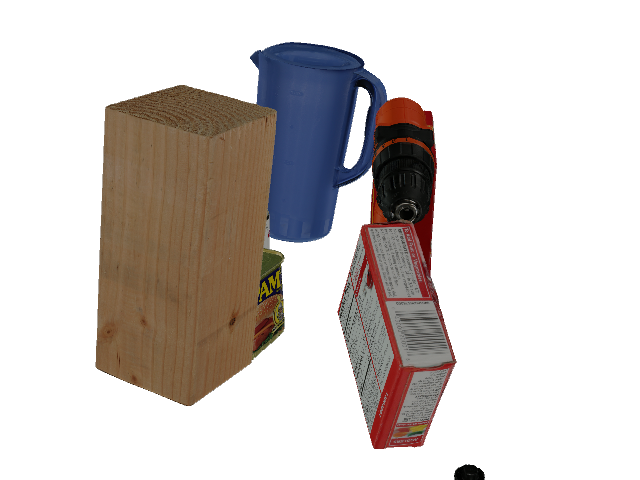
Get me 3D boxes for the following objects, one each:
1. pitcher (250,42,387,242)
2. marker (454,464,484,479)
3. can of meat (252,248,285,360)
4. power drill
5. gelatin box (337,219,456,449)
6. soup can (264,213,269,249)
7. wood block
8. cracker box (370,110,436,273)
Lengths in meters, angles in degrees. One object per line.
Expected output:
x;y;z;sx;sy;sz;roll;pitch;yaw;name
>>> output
-0.015;-0.123;1.365;0.144;0.243;0.149;-2;25;-22;pitcher
0.090;0.188;0.683;0.020;0.121;0.020;1;36;-1;marker
-0.077;0.065;1.053;0.058;0.084;0.101;11;27;27;can of meat
0.066;-0.010;0.934;0.057;0.188;0.184;7;32;1;power drill
0.036;0.046;0.528;0.030;0.089;0.073;-3;-41;-13;gelatin box
-0.093;0.013;1.259;0.068;0.102;0.068;1;25;0;soup can
-0.099;0.002;0.781;0.090;0.206;0.090;18;25;24;wood block
0.092;-0.042;1.209;0.072;0.164;0.213;3;23;4;cracker box
